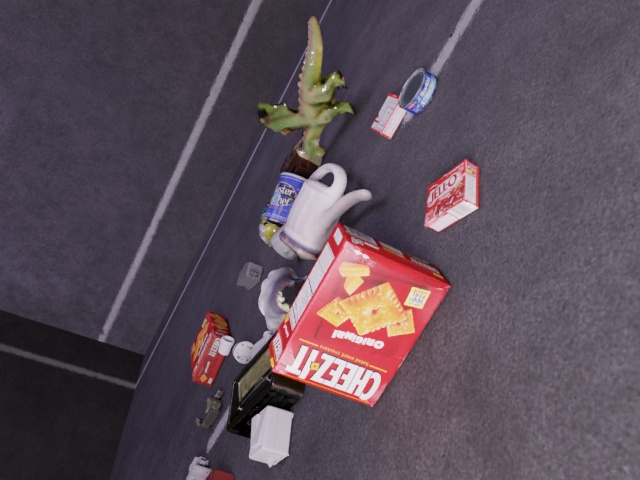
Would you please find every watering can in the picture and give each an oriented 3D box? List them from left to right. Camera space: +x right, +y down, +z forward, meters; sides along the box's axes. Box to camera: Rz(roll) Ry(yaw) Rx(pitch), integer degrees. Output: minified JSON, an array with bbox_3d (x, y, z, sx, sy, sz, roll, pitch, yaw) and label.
[{"bbox_3d":[0.003,-0.057,1.129,0.223,0.103,0.351,-65,20,8],"label":"watering can"}]

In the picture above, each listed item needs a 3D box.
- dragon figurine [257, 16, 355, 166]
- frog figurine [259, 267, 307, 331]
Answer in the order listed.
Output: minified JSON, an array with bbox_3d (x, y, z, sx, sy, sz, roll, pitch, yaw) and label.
[{"bbox_3d":[-0.050,-0.364,1.363,0.242,0.401,0.125,-26,44,2],"label":"dragon figurine"},{"bbox_3d":[-0.097,0.134,1.154,0.158,0.122,0.139,-16,71,52],"label":"frog figurine"}]
